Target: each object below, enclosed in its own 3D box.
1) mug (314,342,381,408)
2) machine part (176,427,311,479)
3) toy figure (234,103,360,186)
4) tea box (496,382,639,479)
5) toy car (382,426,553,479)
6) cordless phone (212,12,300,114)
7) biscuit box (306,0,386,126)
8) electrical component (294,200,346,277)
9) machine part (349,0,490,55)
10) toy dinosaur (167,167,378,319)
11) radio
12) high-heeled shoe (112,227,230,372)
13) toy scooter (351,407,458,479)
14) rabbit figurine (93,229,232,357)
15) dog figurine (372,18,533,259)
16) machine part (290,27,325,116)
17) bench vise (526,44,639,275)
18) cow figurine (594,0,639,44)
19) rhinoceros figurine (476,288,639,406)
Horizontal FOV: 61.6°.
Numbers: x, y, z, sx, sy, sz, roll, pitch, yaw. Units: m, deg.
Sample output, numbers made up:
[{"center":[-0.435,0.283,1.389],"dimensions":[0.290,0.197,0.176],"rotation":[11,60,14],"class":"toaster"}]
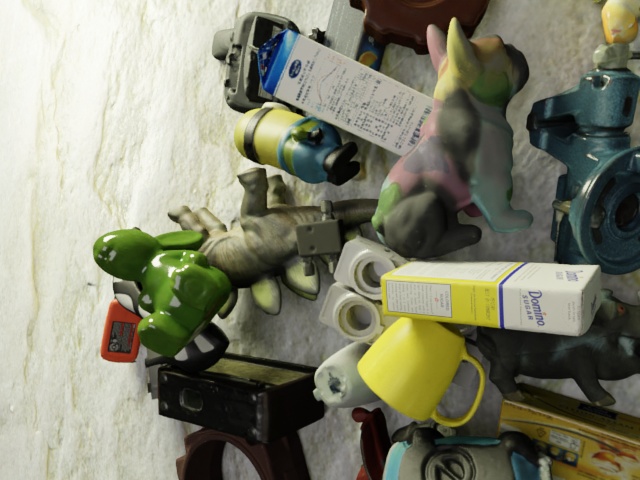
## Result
[{"center":[0.034,0.173,0.677],"dimensions":[0.109,0.107,0.081],"rotation":[-29,72,29],"class":"mug"},{"center":[-0.114,0.367,0.793],"dimensions":[0.201,0.087,0.201],"rotation":[-23,77,34],"class":"machine part"},{"center":[-0.035,-0.122,0.688],"dimensions":[0.180,0.089,0.082],"rotation":[33,130,36],"class":"toy figure"},{"center":[0.268,0.218,0.536],"dimensions":[0.170,0.068,0.098],"rotation":[13,99,33],"class":"tea box"},{"center":[0.147,0.250,0.522],"dimensions":[0.162,0.109,0.102],"rotation":[-12,126,20],"class":"toy car"},{"center":[-0.120,-0.264,0.818],"dimensions":[0.184,0.088,0.146],"rotation":[16,99,45],"class":"cordless phone"},{"center":[0.044,-0.248,0.701],"dimensions":[0.063,0.059,0.202],"rotation":[22,103,34],"class":"biscuit box"},{"center":[-0.001,-0.002,0.671],"dimensions":[0.063,0.021,0.094],"rotation":[-5,95,20],"class":"electrical component"},{"center":[0.118,-0.304,0.614],"dimensions":[0.179,0.056,0.179],"rotation":[1,98,9],"class":"machine part"},{"center":[-0.068,0.002,0.759],"dimensions":[0.472,0.105,0.198],"rotation":[-21,85,31],"class":"toy dinosaur"},{"center":[-0.118,0.216,0.768],"dimensions":[0.230,0.131,0.073],"rotation":[-2,91,35],"class":"radio"},{"center":[-0.215,0.073,0.781],"dimensions":[0.145,0.086,0.249],"rotation":[-22,72,20],"class":"high-heeled shoe"},{"center":[0.104,0.254,0.639],"dimensions":[0.184,0.075,0.135],"rotation":[-24,91,37],"class":"toy scooter"},{"center":[-0.200,0.036,0.692],"dimensions":[0.170,0.159,0.121],"rotation":[35,112,3],"class":"rabbit figurine"},{"center":[0.128,-0.108,0.556],"dimensions":[0.192,0.108,0.219],"rotation":[-17,106,1],"class":"dog figurine"},{"center":[-0.017,-0.223,0.742],"dimensions":[0.039,0.084,0.138],"rotation":[27,116,5],"class":"machine part"},{"center":[0.288,-0.058,0.469],"dimensions":[0.241,0.129,0.223],"rotation":[-137,54,-63],"class":"bench vise"},{"center":[0.308,-0.275,0.516],"dimensions":[0.098,0.068,0.167],"rotation":[-10,85,28],"class":"cow figurine"},{"center":[0.254,0.098,0.531],"dimensions":[0.190,0.073,0.112],"rotation":[-9,98,16],"class":"rhinoceros figurine"}]
